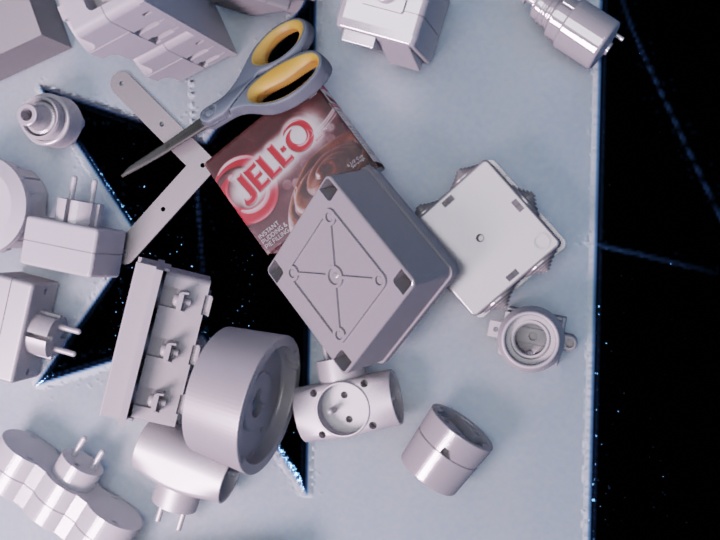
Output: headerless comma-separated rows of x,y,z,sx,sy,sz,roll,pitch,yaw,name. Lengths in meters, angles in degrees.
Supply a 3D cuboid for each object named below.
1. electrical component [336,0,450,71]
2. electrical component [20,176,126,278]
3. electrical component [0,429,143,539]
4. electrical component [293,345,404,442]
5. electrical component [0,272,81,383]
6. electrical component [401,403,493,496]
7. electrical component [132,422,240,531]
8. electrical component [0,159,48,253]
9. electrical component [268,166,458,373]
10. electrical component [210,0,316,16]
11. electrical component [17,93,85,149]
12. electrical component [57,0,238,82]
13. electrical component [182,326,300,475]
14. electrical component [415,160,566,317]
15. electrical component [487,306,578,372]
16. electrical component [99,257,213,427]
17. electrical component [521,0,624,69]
0.023,-0.187,0.790,0.062,0.096,0.061,18,95,11,electrical component
-0.228,-0.037,0.868,0.066,0.047,0.076,11,93,16,electrical component
-0.234,0.170,0.872,0.138,0.052,0.073,34,97,10,electrical component
-0.012,0.087,0.828,0.077,0.044,0.079,-12,88,12,electrical component
-0.265,0.051,0.880,0.076,0.047,0.083,14,94,10,electrical component
0.064,0.136,0.808,0.055,0.055,0.047,36,101,9,electrical component
-0.142,0.168,0.856,0.077,0.044,0.079,19,97,12,electrical component
-0.301,-0.053,0.884,0.080,0.051,0.080,0,91,12,electrical component
0.000,0.000,0.787,0.108,0.056,0.108,52,129,21,electrical component
-0.064,-0.219,0.825,0.076,0.083,0.047,12,94,-27,electrical component
-0.253,-0.121,0.867,0.043,0.062,0.043,0,91,12,electrical component
-0.166,-0.207,0.784,0.060,0.186,0.105,-25,85,11,electrical component
-0.095,0.095,0.816,0.060,0.108,0.108,14,94,18,electrical component
0.092,-0.023,0.802,0.100,0.048,0.099,-42,83,10,electrical component
0.127,0.050,0.792,0.066,0.055,0.048,11,93,12,electrical component
-0.159,0.057,0.848,0.063,0.079,0.121,14,94,-10,electrical component
0.154,-0.181,0.791,0.078,0.040,0.040,36,98,9,electrical component
